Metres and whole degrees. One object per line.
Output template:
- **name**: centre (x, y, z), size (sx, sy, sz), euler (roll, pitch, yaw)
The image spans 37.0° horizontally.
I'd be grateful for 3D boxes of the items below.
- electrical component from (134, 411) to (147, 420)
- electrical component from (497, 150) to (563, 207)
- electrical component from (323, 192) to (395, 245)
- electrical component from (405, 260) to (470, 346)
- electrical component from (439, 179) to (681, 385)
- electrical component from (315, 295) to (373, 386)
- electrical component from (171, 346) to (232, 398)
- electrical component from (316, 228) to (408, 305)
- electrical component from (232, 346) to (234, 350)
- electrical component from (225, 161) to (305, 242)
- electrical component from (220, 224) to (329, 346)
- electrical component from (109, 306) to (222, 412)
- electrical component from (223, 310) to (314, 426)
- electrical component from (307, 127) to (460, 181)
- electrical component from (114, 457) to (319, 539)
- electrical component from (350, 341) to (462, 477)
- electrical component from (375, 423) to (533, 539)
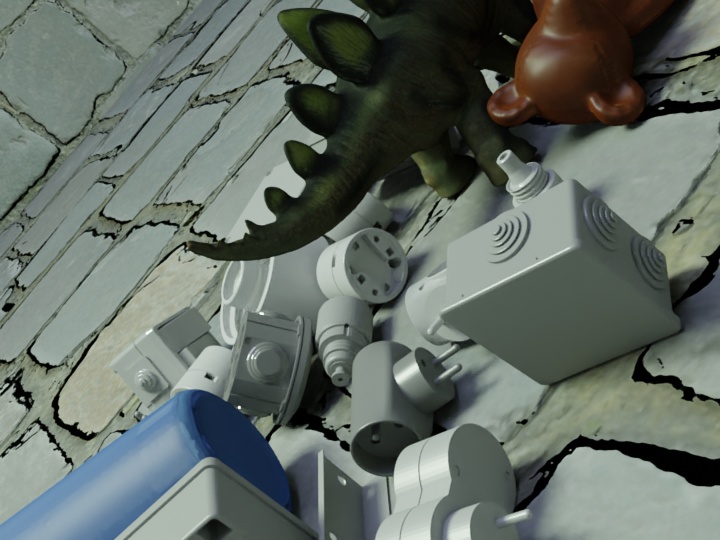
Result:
- **electrical component**: centre (-0.136, 0.129, 0.800), size (0.047, 0.076, 0.083), euler (-54, 23, -16)
- **electrical component**: centre (0.110, -0.051, 0.678), size (0.035, 0.061, 0.035), euler (-38, 24, 21)
- **electrical component**: centre (-0.007, -0.039, 0.878), size (0.047, 0.055, 0.055), euler (-55, 23, -8)
- **electrical component**: centre (0.063, 0.018, 0.653), size (0.077, 0.044, 0.079), euler (-32, 5, 32)
- **electrical component**: centre (0.101, 0.008, 0.551), size (0.100, 0.100, 0.048), euler (-29, 41, 37)
- **electrical component**: centre (-0.012, 0.052, 0.753), size (0.040, 0.040, 0.078), euler (-37, 25, 24)
- **electrical component**: centre (-0.114, 0.093, 0.849), size (0.055, 0.055, 0.047), euler (-20, 31, 48)
- **electrical component**: centre (0.000, 0.000, 0.800), size (0.047, 0.055, 0.055), euler (-16, 38, 58)
- **electrical component**: centre (-0.095, 0.049, 0.912), size (0.035, 0.035, 0.061), euler (-27, 33, 40)
- **electrical component**: centre (-0.058, -0.052, 0.983), size (0.109, 0.056, 0.108), euler (-18, 36, 49)
- **electrical component**: centre (-0.074, 0.015, 0.848), size (0.108, 0.060, 0.108), euler (-43, 37, 46)
- **electrical component**: centre (-0.159, 0.076, 0.908), size (0.061, 0.061, 0.096), euler (-40, 0, 18)
- **electrical component**: centre (-0.066, 0.068, 0.774), size (0.080, 0.051, 0.080), euler (-166, 90, -80)
- **electrical component**: centre (0.018, -0.112, 0.902), size (0.078, 0.057, 0.113), euler (-13, -3, -40)
- **electrical component**: centre (-0.079, 0.174, 0.582), size (0.109, 0.109, 0.056), euler (-43, 25, 11)
- **electrical component**: centre (0.029, 0.072, 0.642), size (0.079, 0.043, 0.077), euler (-38, 24, 22)
- **electrical component**: centre (0.049, 0.130, 0.500), size (0.074, 0.052, 0.138), euler (-29, 29, 37)
